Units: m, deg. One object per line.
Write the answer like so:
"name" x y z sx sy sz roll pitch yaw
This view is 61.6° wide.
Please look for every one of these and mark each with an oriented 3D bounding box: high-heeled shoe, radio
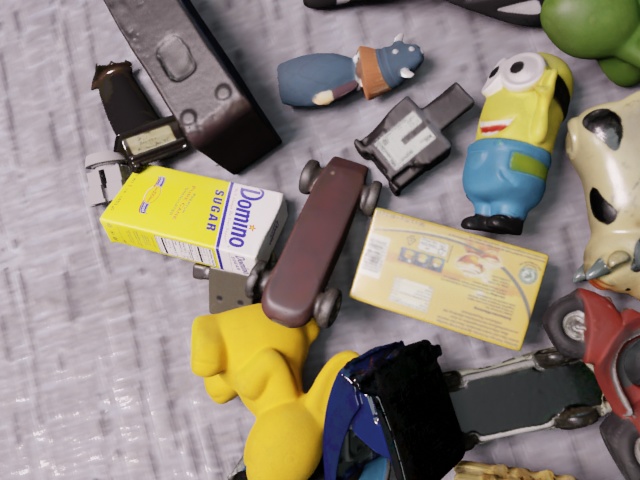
"high-heeled shoe" 0.114 -0.255 0.571 0.249 0.086 0.145 -14 121 30
"radio" -0.138 -0.188 0.565 0.073 0.131 0.229 -35 82 5

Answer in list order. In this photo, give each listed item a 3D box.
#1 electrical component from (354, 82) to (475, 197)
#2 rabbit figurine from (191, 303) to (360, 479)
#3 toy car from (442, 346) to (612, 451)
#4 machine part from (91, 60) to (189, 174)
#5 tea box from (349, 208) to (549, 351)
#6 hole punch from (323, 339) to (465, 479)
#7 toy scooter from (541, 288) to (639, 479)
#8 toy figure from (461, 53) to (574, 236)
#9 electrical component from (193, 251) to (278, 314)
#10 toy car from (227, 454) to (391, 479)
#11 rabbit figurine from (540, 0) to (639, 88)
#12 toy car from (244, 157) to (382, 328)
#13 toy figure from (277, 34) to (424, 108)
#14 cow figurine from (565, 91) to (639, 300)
"electrical component" 0.101 -0.110 0.559 0.119 0.047 0.075 -43 81 6
"rabbit figurine" -0.039 0.156 0.526 0.162 0.121 0.173 -6 49 -14
"toy car" 0.181 0.156 0.529 0.202 0.056 0.073 -16 78 8
"machine part" -0.212 -0.144 0.616 0.084 0.039 0.139 -31 76 -18
"tea box" 0.125 0.036 0.537 0.170 0.068 0.098 18 91 10
"hole punch" 0.057 0.153 0.478 0.092 0.142 0.115 -20 80 40
"toy scooter" 0.289 0.114 0.453 0.135 0.075 0.184 -25 77 10
"toy figure" 0.189 -0.093 0.523 0.082 0.089 0.180 10 88 36
"electrical component" -0.087 0.045 0.591 0.102 0.045 0.078 5 117 13
"toy car" -0.008 0.258 0.537 0.162 0.109 0.102 -2 112 20
"rabbit figurine" 0.282 -0.219 0.499 0.170 0.121 0.159 -35 103 -7
"toy car" -0.001 -0.002 0.545 0.089 0.053 0.202 17 58 10
"toy figure" 0.032 -0.177 0.572 0.155 0.058 0.064 -7 92 6
"cow figurine" 0.287 -0.034 0.502 0.127 0.085 0.195 -18 82 10
